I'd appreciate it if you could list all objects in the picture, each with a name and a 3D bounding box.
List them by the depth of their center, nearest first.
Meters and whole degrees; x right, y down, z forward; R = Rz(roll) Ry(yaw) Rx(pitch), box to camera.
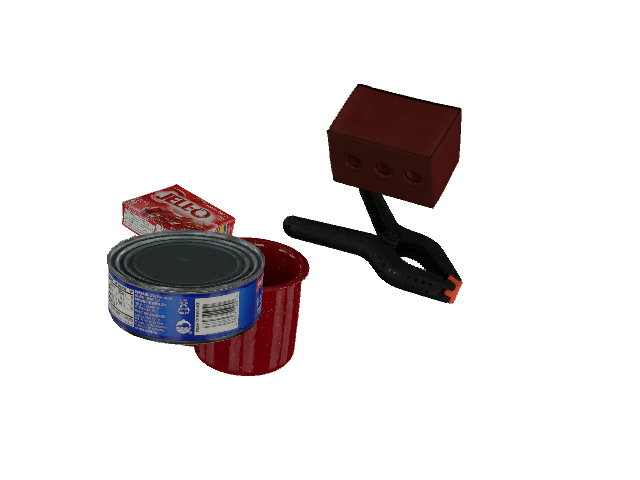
[{"bbox_3d":[-0.074,0.024,0.585,0.086,0.034,0.086,3,21,-1],"label":"tuna can"},{"bbox_3d":[0.052,-0.065,0.733,0.078,0.051,0.053,16,-37,20],"label":"foam brick"},{"bbox_3d":[-0.069,0.054,0.837,0.117,0.081,0.093,-6,27,-24],"label":"mug"},{"bbox_3d":[-0.142,-0.020,1.059,0.089,0.030,0.073,30,35,31],"label":"gelatin box"},{"bbox_3d":[0.069,0.007,1.243,0.164,0.036,0.210,-23,53,-40],"label":"clamp"}]
